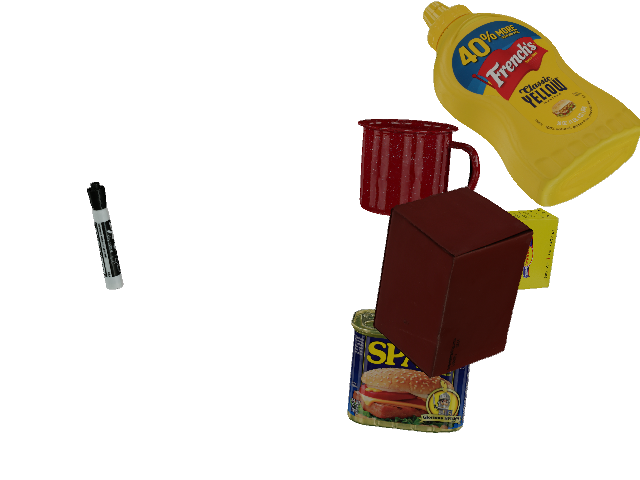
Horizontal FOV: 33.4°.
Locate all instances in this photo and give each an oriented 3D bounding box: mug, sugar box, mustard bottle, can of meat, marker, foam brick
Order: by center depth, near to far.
[{"bbox_3d":[0.066,0.021,0.544,0.052,0.078,0.051,-15,39,-30],"label":"foam brick"},{"bbox_3d":[0.141,-0.116,0.798,0.096,0.192,0.058,-31,-29,-16],"label":"mustard bottle"},{"bbox_3d":[0.073,0.108,0.879,0.102,0.084,0.057,6,14,6],"label":"can of meat"},{"bbox_3d":[0.090,-0.066,0.990,0.117,0.081,0.093,7,13,18],"label":"mug"},{"bbox_3d":[-0.233,-0.005,1.154,0.020,0.121,0.020,-6,21,2],"label":"marker"},{"bbox_3d":[0.193,0.014,1.267,0.176,0.093,0.048,-5,20,-24],"label":"sugar box"}]
